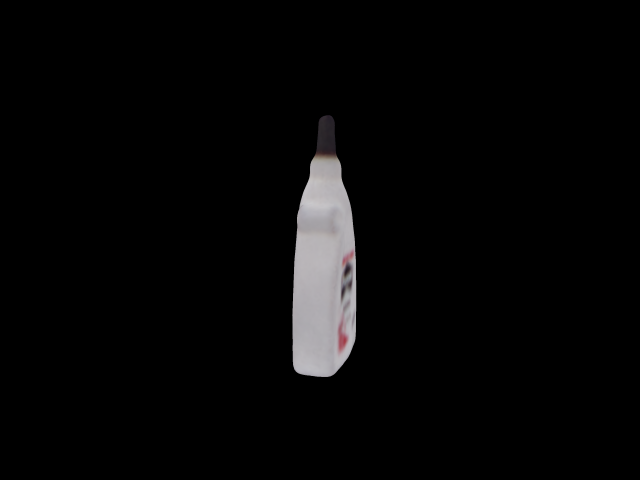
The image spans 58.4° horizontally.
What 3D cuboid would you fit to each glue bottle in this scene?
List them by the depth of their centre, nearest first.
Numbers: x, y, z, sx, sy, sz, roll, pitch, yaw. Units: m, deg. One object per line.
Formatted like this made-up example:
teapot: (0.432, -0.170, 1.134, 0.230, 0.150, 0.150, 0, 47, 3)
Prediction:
glue bottle: (0.004, 0.001, 0.400, 0.037, 0.173, 0.078, 2, 11, 12)
